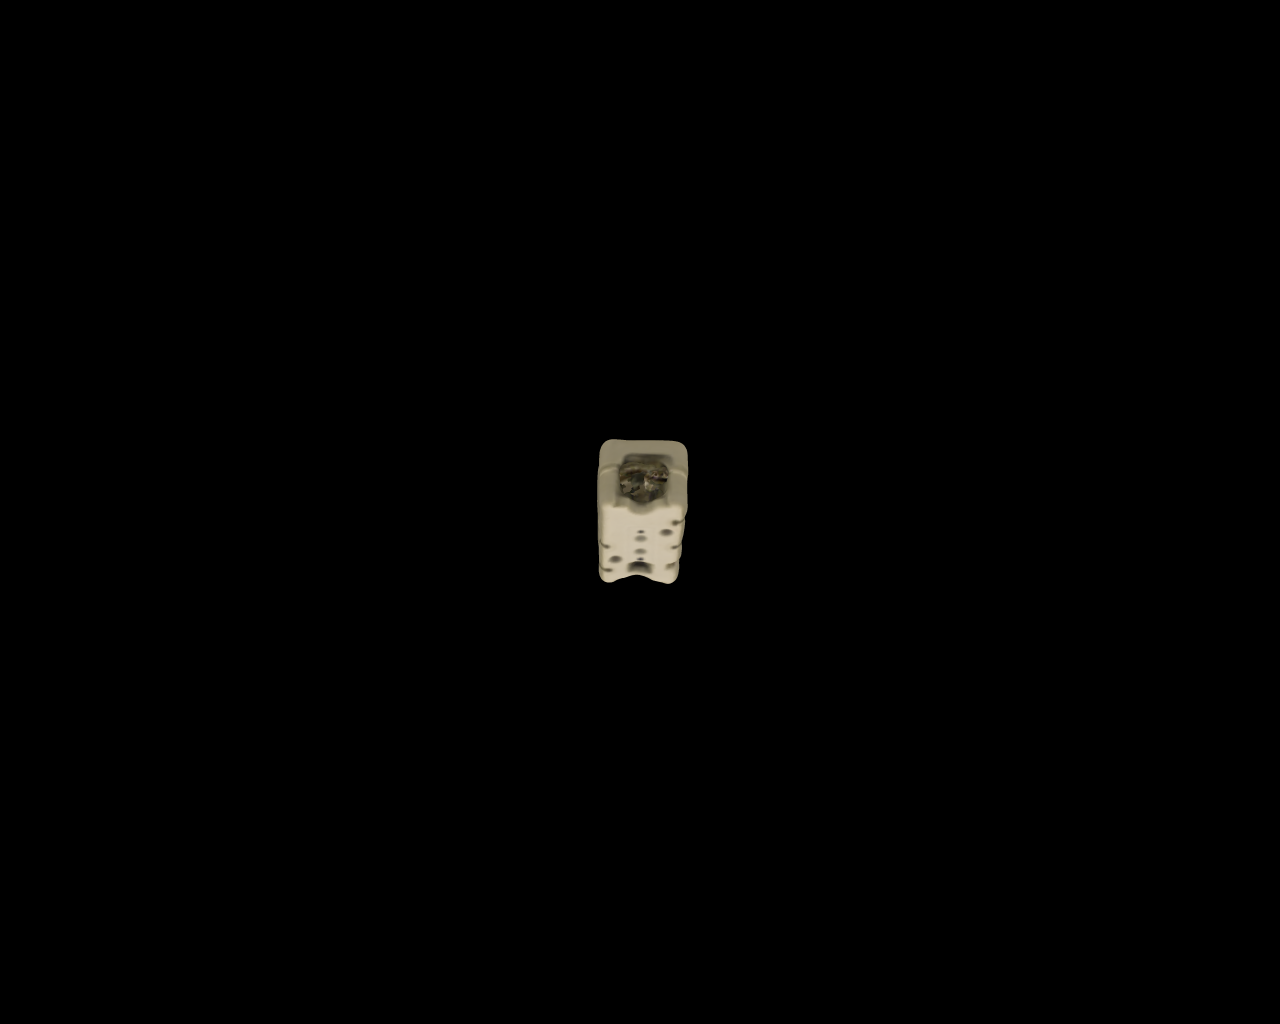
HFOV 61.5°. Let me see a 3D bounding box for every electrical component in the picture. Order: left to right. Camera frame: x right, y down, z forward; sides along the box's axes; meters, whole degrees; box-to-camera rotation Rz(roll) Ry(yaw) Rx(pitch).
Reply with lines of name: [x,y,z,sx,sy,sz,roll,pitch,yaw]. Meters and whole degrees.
electrical component: [0.001,-0.003,0.650,0.050,0.056,0.089,1,-34,-2]
